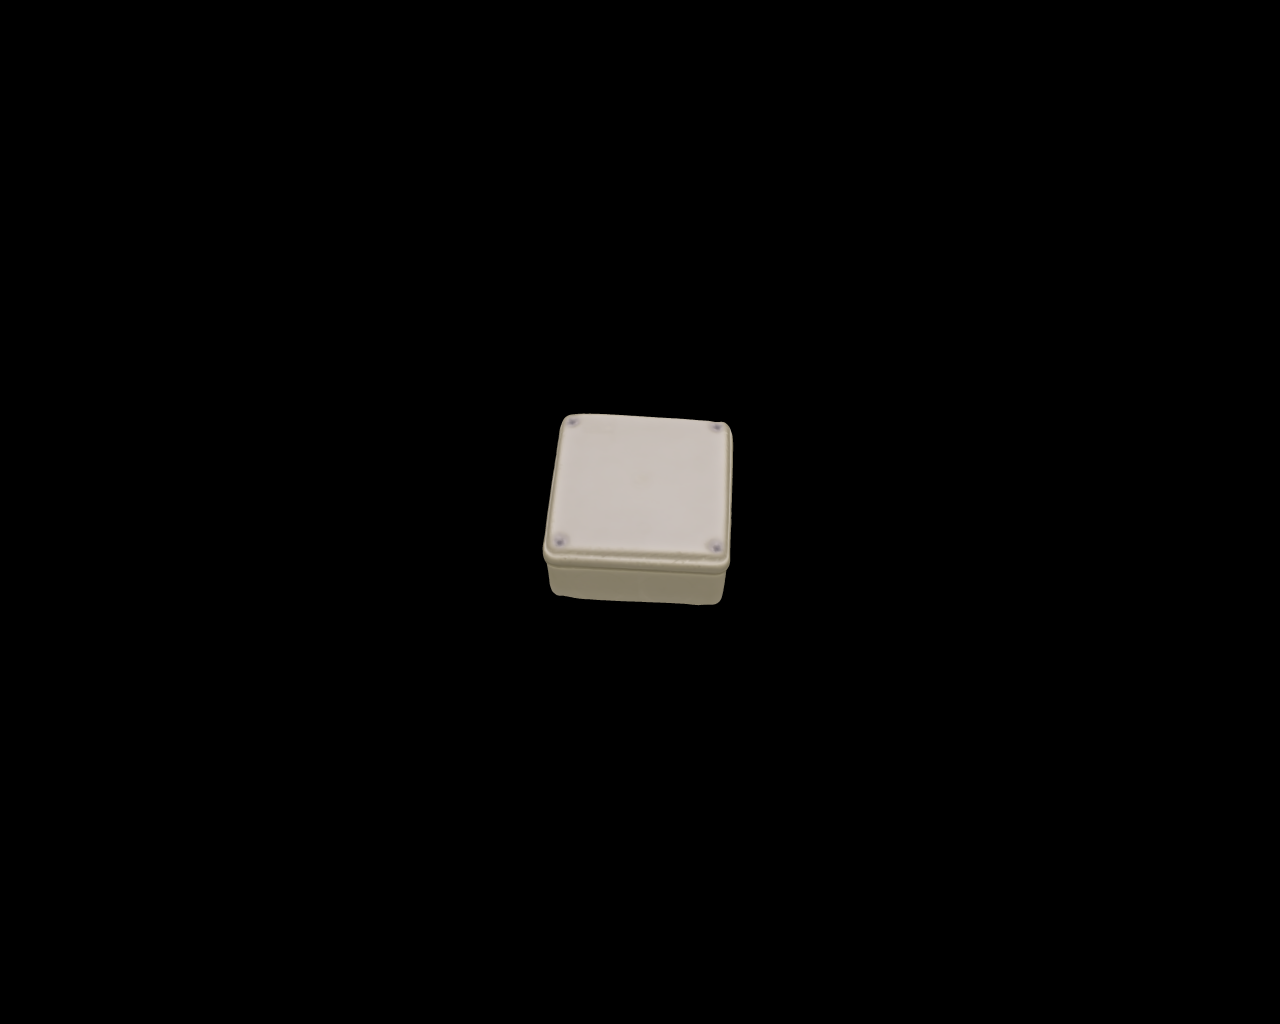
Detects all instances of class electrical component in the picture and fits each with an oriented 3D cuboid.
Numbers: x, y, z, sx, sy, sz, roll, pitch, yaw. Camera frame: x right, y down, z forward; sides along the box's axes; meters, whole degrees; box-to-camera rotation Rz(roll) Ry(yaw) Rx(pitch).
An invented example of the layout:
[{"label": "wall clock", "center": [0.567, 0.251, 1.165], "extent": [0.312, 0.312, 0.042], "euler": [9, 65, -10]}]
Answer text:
[{"label": "electrical component", "center": [0.001, -0.003, 0.650], "extent": [0.109, 0.109, 0.056], "euler": [3, -36, 2]}]
